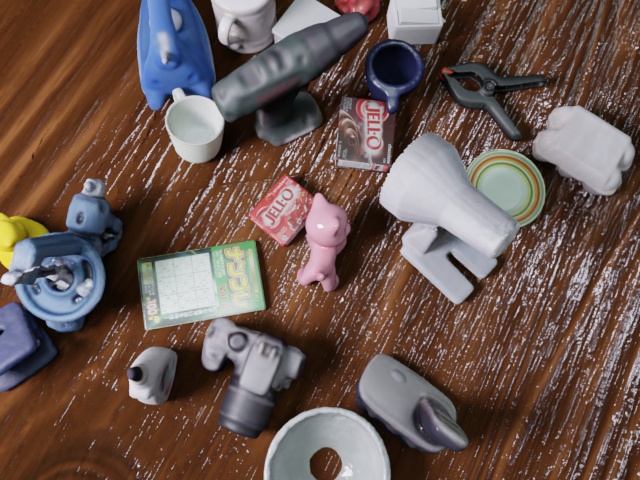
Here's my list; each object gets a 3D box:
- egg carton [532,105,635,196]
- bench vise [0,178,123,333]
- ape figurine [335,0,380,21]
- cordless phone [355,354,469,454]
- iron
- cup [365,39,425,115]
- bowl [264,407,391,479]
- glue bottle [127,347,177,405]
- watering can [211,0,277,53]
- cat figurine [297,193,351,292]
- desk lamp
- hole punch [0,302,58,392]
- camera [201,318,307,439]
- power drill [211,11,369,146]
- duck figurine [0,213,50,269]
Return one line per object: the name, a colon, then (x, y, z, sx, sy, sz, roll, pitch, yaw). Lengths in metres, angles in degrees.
egg carton: (0.418, -0.143, 0.909, 0.150, 0.069, 0.107, 33, 77, 5)
bench vise: (-0.347, 0.010, 0.752, 0.121, 0.219, 0.207, -3, 77, -4)
ape figurine: (0.063, -0.398, 0.937, 0.076, 0.092, 0.078, 7, 76, -1)
cordless phone: (0.122, 0.216, 0.749, 0.147, 0.185, 0.094, 33, 77, 5)
iron: (-0.238, -0.340, 0.881, 0.118, 0.141, 0.258, -11, 78, -5)
cup: (0.111, -0.240, 0.901, 0.091, 0.095, 0.118, 4, 77, -2)
bowl: (0.008, 0.311, 0.777, 0.167, 0.074, 0.167, 1, 77, -3)
glue bottle: (-0.223, 0.176, 0.745, 0.037, 0.173, 0.078, 7, 76, -1)
watering can: (-0.118, -0.386, 0.871, 0.101, 0.194, 0.173, -2, 77, -3)
cat figurine: (0.008, 0.003, 0.827, 0.067, 0.118, 0.128, 9, 76, -1)
desk lamp: (0.178, -0.028, 0.795, 0.203, 0.213, 0.118, 44, 78, 7)
hole punch: (-0.439, 0.146, 0.782, 0.109, 0.091, 0.101, -37, 81, -10)
camera: (-0.104, 0.191, 0.785, 0.143, 0.101, 0.137, 21, 77, 2)
power drill: (-0.041, -0.223, 0.830, 0.230, 0.208, 0.075, -29, 80, -9)
duck figurine: (-0.433, 0.004, 0.818, 0.077, 0.086, 0.104, -38, 82, -11)
